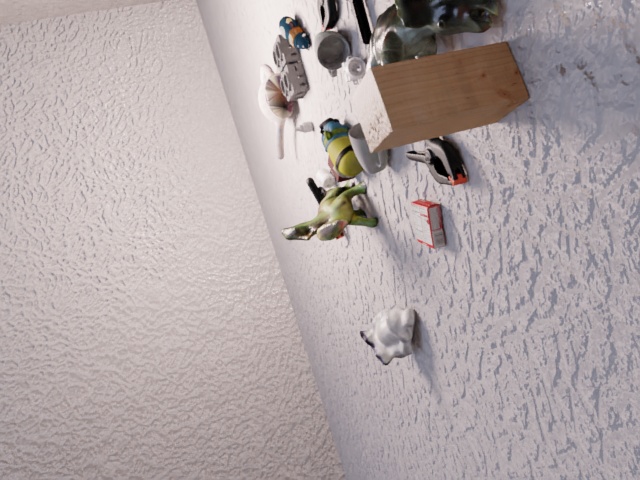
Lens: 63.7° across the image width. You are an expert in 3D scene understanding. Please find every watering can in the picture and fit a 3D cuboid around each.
[{"bbox_3d":[-0.152,-0.461,1.847,0.225,0.104,0.345,-161,57,-72],"label":"watering can"}]

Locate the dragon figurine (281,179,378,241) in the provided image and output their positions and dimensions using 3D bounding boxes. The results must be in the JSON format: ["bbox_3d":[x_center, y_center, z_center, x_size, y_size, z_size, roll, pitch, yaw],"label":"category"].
[{"bbox_3d":[0.004,-0.070,1.399,0.413,0.244,0.121,-154,45,-69],"label":"dragon figurine"}]

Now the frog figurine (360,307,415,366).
[{"bbox_3d":[0.195,0.224,1.305,0.157,0.122,0.140,-54,32,25],"label":"frog figurine"}]
